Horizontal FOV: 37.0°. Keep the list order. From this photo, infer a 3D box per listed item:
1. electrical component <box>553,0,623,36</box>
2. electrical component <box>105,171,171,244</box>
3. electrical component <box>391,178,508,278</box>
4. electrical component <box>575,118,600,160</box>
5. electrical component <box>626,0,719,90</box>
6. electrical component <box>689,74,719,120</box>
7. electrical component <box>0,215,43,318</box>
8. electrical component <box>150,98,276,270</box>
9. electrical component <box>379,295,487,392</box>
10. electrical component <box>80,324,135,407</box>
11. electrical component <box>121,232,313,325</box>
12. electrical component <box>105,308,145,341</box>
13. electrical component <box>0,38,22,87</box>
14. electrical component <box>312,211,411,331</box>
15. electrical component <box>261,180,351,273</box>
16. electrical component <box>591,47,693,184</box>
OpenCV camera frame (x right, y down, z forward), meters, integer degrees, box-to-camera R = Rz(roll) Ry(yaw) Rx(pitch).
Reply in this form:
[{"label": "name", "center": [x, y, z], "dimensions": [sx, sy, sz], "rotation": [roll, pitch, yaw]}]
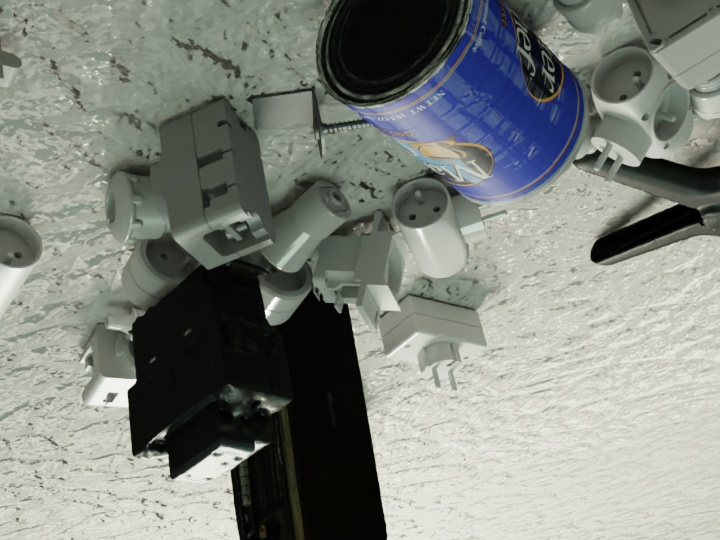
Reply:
[{"label": "electrical component", "center": [0.128, -0.165, 0.629], "dimensions": [0.035, 0.035, 0.061], "rotation": [-31, 142, 27]}, {"label": "electrical component", "center": [-0.137, -0.042, 0.722], "dimensions": [0.062, 0.048, 0.048], "rotation": [-2, 147, -30]}, {"label": "electrical component", "center": [0.071, -0.036, 0.803], "dimensions": [0.079, 0.043, 0.077], "rotation": [-18, 148, 8]}, {"label": "electrical component", "center": [0.152, -0.094, 0.750], "dimensions": [0.061, 0.035, 0.035], "rotation": [-1, 147, -24]}, {"label": "electrical component", "center": [0.217, -0.162, 0.640], "dimensions": [0.096, 0.061, 0.061], "rotation": [-31, 144, 27]}, {"label": "electrical component", "center": [0.236, -0.129, 0.724], "dimensions": [0.035, 0.035, 0.061], "rotation": [-24, 144, 18]}, {"label": "electrical component", "center": [-0.270, -0.002, 0.737], "dimensions": [0.079, 0.043, 0.077], "rotation": [11, 141, -33]}, {"label": "electrical component", "center": [-0.094, -0.052, 0.676], "dimensions": [0.056, 0.089, 0.050], "rotation": [-21, 147, 13]}, {"label": "electrical component", "center": [0.068, 0.072, 0.941], "dimensions": [0.083, 0.075, 0.047], "rotation": [14, 140, -36]}, {"label": "electrical component", "center": [-0.179, 0.079, 0.890], "dimensions": [0.089, 0.050, 0.055], "rotation": [8, 143, -30]}, {"label": "electrical component", "center": [-0.112, 0.015, 0.810], "dimensions": [0.138, 0.052, 0.073], "rotation": [8, 143, -28]}, {"label": "electrical component", "center": [-0.171, 0.045, 0.854], "dimensions": [0.061, 0.035, 0.035], "rotation": [9, 142, -27]}, {"label": "electrical component", "center": [-0.229, -0.102, 0.593], "dimensions": [0.066, 0.048, 0.055], "rotation": [12, 133, -33]}, {"label": "electrical component", "center": [0.000, 0.000, 0.813], "dimensions": [0.064, 0.081, 0.042], "rotation": [3, 152, 19]}, {"label": "electrical component", "center": [-0.038, -0.034, 0.772], "dimensions": [0.044, 0.044, 0.065], "rotation": [21, 130, -42]}, {"label": "electrical component", "center": [0.182, -0.096, 0.723], "dimensions": [0.077, 0.044, 0.079], "rotation": [35, 85, -48]}]
